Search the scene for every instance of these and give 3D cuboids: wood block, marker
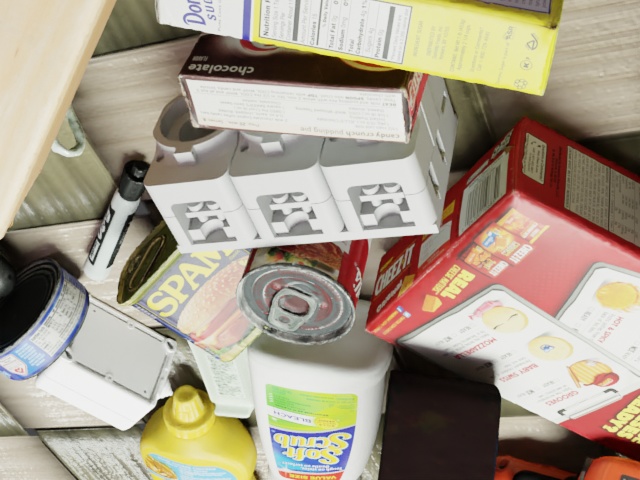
[{"bbox_3d":[-0.148,-0.114,0.506,0.090,0.091,0.206,26,119,-13],"label":"wood block"},{"bbox_3d":[-0.135,-0.012,0.712,0.020,0.020,0.121,24,138,-10],"label":"marker"}]

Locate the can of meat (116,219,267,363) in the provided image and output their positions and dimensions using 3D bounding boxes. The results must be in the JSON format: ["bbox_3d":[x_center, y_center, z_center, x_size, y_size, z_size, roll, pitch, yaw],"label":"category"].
[{"bbox_3d":[-0.066,0.020,0.682,0.083,0.057,0.102,35,113,-24],"label":"can of meat"}]

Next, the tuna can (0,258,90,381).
[{"bbox_3d":[-0.205,0.057,0.760,0.086,0.086,0.033,-20,130,33],"label":"tuna can"}]

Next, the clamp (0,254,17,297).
[{"bbox_3d":[-0.275,-0.024,0.727,0.120,0.039,0.171,8,138,11],"label":"clamp"}]

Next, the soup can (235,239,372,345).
[{"bbox_3d":[-0.004,0.001,0.623,0.068,0.102,0.068,9,138,8],"label":"soup can"}]

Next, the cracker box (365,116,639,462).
[{"bbox_3d":[0.160,0.037,0.637,0.213,0.072,0.164,26,140,-13],"label":"cracker box"}]

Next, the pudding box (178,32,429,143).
[{"bbox_3d":[-0.002,-0.092,0.527,0.114,0.090,0.039,4,136,16],"label":"pudding box"}]

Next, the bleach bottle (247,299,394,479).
[{"bbox_3d":[0.004,0.141,0.808,0.102,0.068,0.251,7,140,10],"label":"bleach bottle"}]

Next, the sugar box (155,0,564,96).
[{"bbox_3d":[0.022,-0.123,0.487,0.176,0.093,0.048,10,137,7],"label":"sugar box"}]

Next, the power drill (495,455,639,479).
[{"bbox_3d":[0.220,0.196,0.751,0.184,0.057,0.188,15,165,-2],"label":"power drill"}]

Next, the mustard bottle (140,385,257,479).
[{"bbox_3d":[-0.099,0.183,0.886,0.096,0.058,0.192,11,139,13],"label":"mustard bottle"}]
